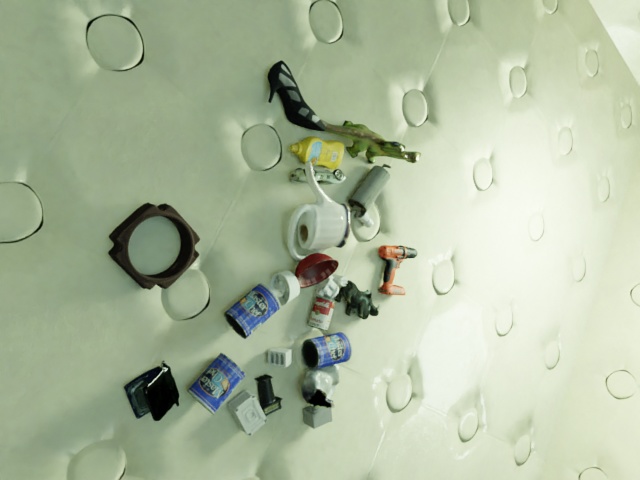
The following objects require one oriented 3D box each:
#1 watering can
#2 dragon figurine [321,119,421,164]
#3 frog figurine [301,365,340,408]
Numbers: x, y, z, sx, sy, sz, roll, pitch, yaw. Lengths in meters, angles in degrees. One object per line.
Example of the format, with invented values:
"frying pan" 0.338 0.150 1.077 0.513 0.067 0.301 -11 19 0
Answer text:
"watering can" 0.005 -0.084 1.669 0.225 0.105 0.342 -2 114 -36
"dragon figurine" 0.183 -0.333 1.729 0.408 0.244 0.122 13 91 -38
"frog figurine" 0.004 0.477 1.744 0.136 0.121 0.163 41 34 -23
